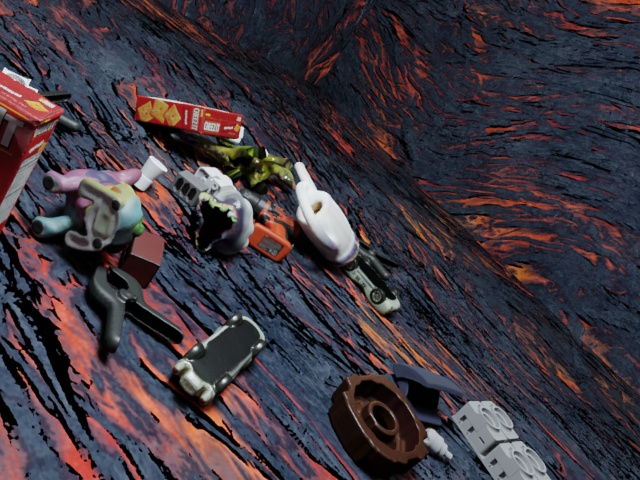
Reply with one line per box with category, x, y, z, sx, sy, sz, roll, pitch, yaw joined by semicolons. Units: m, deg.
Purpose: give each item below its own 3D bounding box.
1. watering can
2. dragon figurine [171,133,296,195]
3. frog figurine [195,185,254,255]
watering can;0.004;-0.066;1.320;0.221;0.103;0.355;55;12;-28
dragon figurine;-0.226;-0.228;1.430;0.407;0.122;0.245;24;7;-26
frog figurine;-0.182;-0.042;1.058;0.160;0.122;0.137;-18;91;-76
